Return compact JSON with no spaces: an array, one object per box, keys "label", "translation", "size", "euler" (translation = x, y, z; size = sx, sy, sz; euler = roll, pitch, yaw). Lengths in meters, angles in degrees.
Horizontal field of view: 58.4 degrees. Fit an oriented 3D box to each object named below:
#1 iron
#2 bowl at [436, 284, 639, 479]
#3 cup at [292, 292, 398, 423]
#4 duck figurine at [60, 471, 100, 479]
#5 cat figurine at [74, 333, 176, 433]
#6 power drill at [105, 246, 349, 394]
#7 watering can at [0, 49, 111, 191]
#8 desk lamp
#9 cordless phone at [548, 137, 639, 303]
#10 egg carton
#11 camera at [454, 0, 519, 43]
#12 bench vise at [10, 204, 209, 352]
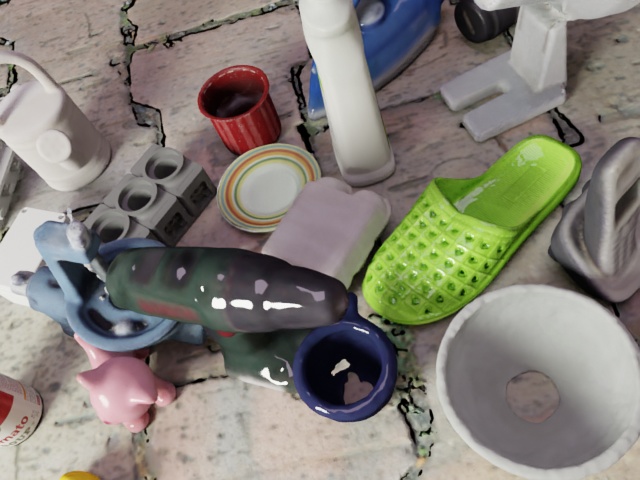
[{"label":"iron","translation":[0.055,-0.284,0.732],"size":[0.118,0.142,0.258],"euler":[31,72,27]},{"label":"bowl","translation":[0.187,0.127,0.499],"size":[0.167,0.075,0.167],"euler":[-6,59,11]},{"label":"cup","translation":[0.030,0.117,0.532],"size":[0.091,0.095,0.118],"euler":[-4,60,12]},{"label":"duck figurine","translation":[-0.239,0.263,0.520],"size":[0.077,0.086,0.104],"euler":[-8,59,10]},{"label":"cat figurine","translation":[-0.200,0.136,0.565],"size":[0.067,0.118,0.127],"euler":[-42,59,-12]},{"label":"power drill","translation":[-0.066,0.070,0.516],"size":[0.229,0.209,0.076],"euler":[9,63,19]},{"label":"watering can","translation":[-0.355,-0.154,0.728],"size":[0.172,0.194,0.101],"euler":[22,68,24]},{"label":"desk lamp","translation":[0.238,-0.240,0.618],"size":[0.203,0.214,0.117],"euler":[-27,57,-2]},{"label":"cordless phone","translation":[0.279,-0.041,0.508],"size":[0.094,0.185,0.148],"euler":[35,74,29]},{"label":"egg carton","translation":[0.006,0.002,0.620],"size":[0.107,0.069,0.150],"euler":[22,68,24]},{"label":"camera","translation":[0.231,-0.332,0.740],"size":[0.137,0.101,0.142],"euler":[-38,59,-9]},{"label":"bench vise","translation":[-0.231,0.051,0.562],"size":[0.207,0.220,0.121],"euler":[-12,58,7]}]
